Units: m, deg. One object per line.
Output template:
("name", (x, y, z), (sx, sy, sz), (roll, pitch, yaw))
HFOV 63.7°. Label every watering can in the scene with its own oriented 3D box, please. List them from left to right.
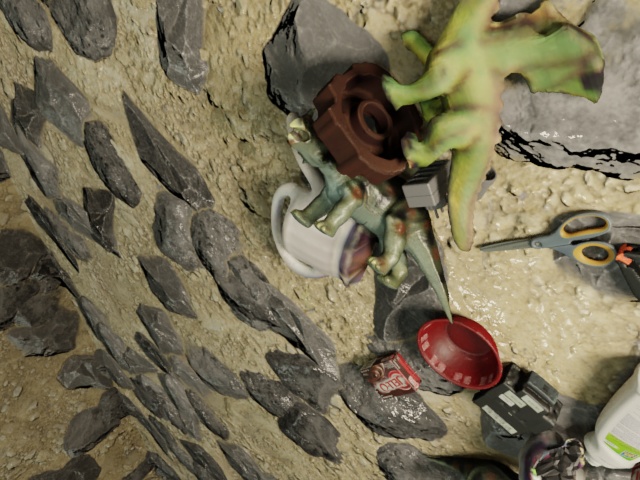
("watering can", (0.003, -0.048, 0.950), (0.226, 0.339, 0.106), (27, 43, 22))

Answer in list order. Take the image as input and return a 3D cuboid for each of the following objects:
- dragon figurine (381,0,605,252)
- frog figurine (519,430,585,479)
("dragon figurine", (0.224, -0.182, 0.650), (0.241, 0.405, 0.124), (-11, 21, 36))
("frog figurine", (0.422, 0.423, 0.942), (0.122, 0.140, 0.157), (-13, -26, 10))
